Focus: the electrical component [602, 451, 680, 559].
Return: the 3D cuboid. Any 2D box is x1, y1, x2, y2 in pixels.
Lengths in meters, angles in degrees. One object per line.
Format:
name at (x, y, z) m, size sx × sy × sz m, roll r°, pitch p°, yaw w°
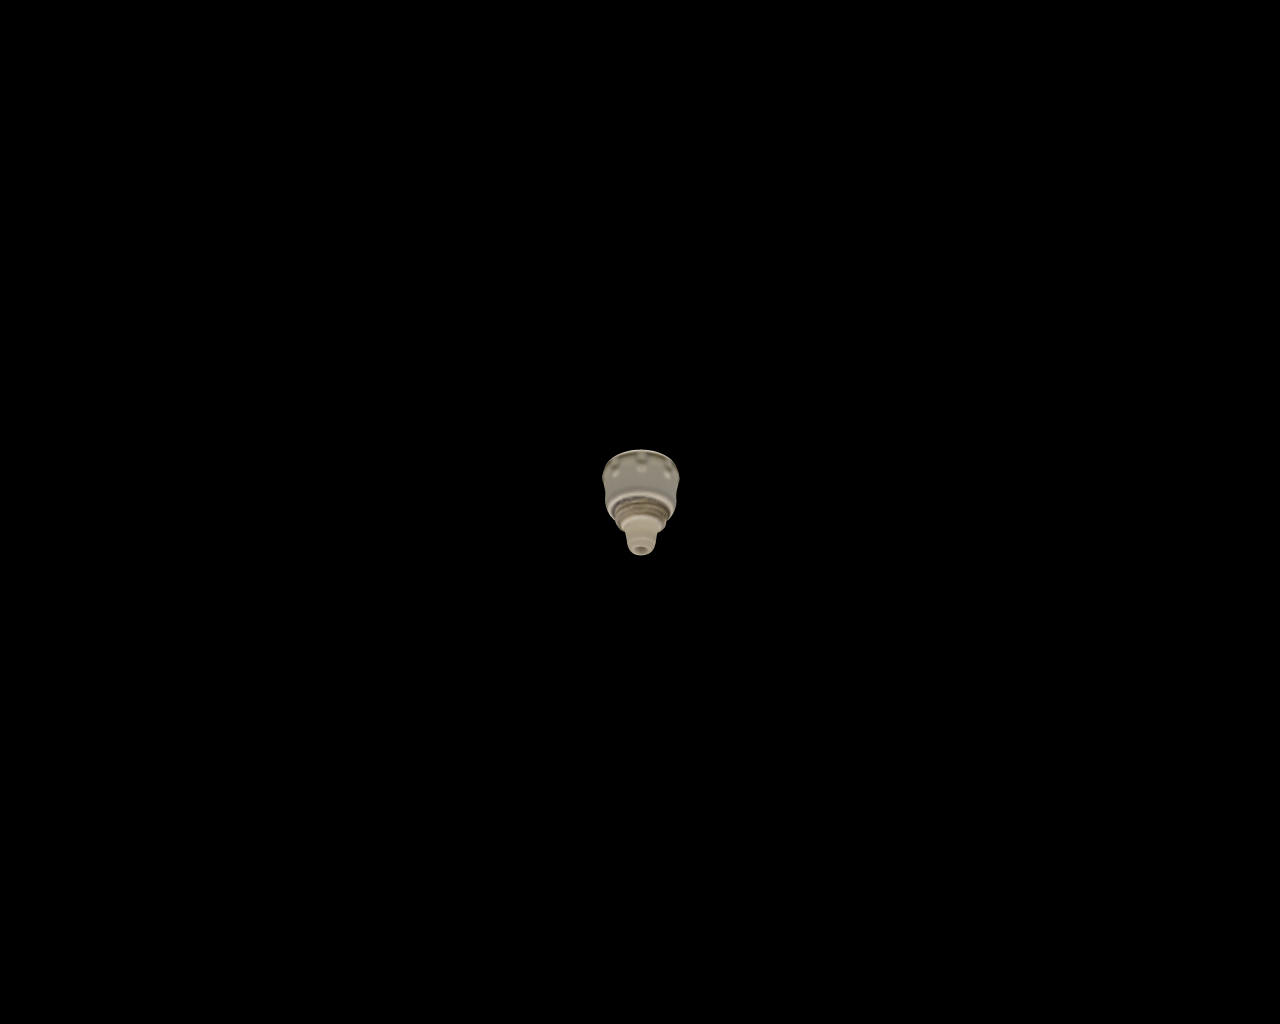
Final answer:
electrical component at (0.001, -0.003, 0.650) m, size 0.048 × 0.062 × 0.048 m, roll 0°, pitch -31°, yaw 0°
